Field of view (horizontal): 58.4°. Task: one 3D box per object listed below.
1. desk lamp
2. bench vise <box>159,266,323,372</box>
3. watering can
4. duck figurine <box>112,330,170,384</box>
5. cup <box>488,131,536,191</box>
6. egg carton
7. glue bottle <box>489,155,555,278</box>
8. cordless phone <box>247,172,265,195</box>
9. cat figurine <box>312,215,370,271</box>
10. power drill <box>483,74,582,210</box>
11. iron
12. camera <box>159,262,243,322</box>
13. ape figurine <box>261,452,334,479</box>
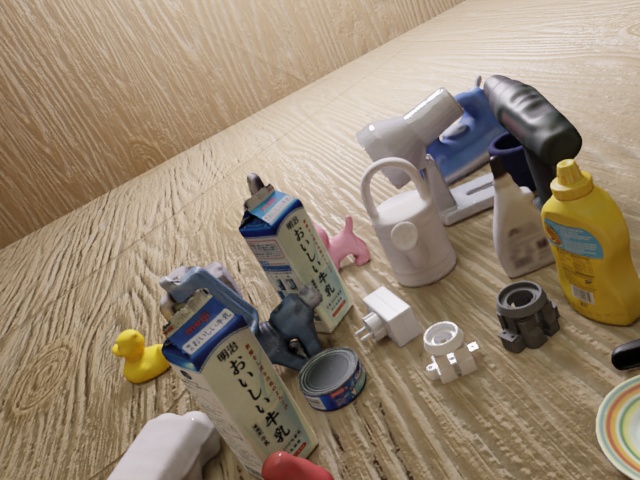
[{"bbox_3d":[0.189,-0.137,0.976,0.203,0.214,0.118,-24,24,8],"label":"desk lamp"},{"bbox_3d":[-0.109,0.106,0.793,0.208,0.220,0.121,-38,26,-23],"label":"bench vise"},{"bbox_3d":[0.129,-0.031,0.852,0.101,0.194,0.172,-30,24,-6],"label":"watering can"},{"bbox_3d":[-0.312,0.193,0.993,0.104,0.086,0.077,-17,26,22],"label":"duck figurine"},{"bbox_3d":[0.341,-0.124,0.940,0.092,0.095,0.117,-32,24,-10],"label":"cup"},{"bbox_3d":[-0.193,0.282,0.713,0.107,0.069,0.150,-13,28,29],"label":"egg carton"},{"bbox_3d":[0.256,-0.035,0.754,0.078,0.173,0.037,-23,25,10],"label":"glue bottle"},{"bbox_3d":[-0.088,-0.037,1.099,0.094,0.185,0.147,-34,25,-14],"label":"cordless phone"},{"bbox_3d":[0.009,0.004,1.000,0.128,0.118,0.067,-27,24,1],"label":"cat figurine"},{"bbox_3d":[0.313,-0.128,0.837,0.075,0.209,0.229,-25,24,5],"label":"power drill"},{"bbox_3d":[0.263,-0.210,1.134,0.259,0.142,0.118,-37,26,-21],"label":"iron"},{"bbox_3d":[-0.238,0.088,1.108,0.143,0.101,0.136,-28,24,-1],"label":"camera"},{"bbox_3d":[-0.027,0.249,0.580,0.076,0.092,0.078,-20,25,16],"label":"ape figurine"}]
